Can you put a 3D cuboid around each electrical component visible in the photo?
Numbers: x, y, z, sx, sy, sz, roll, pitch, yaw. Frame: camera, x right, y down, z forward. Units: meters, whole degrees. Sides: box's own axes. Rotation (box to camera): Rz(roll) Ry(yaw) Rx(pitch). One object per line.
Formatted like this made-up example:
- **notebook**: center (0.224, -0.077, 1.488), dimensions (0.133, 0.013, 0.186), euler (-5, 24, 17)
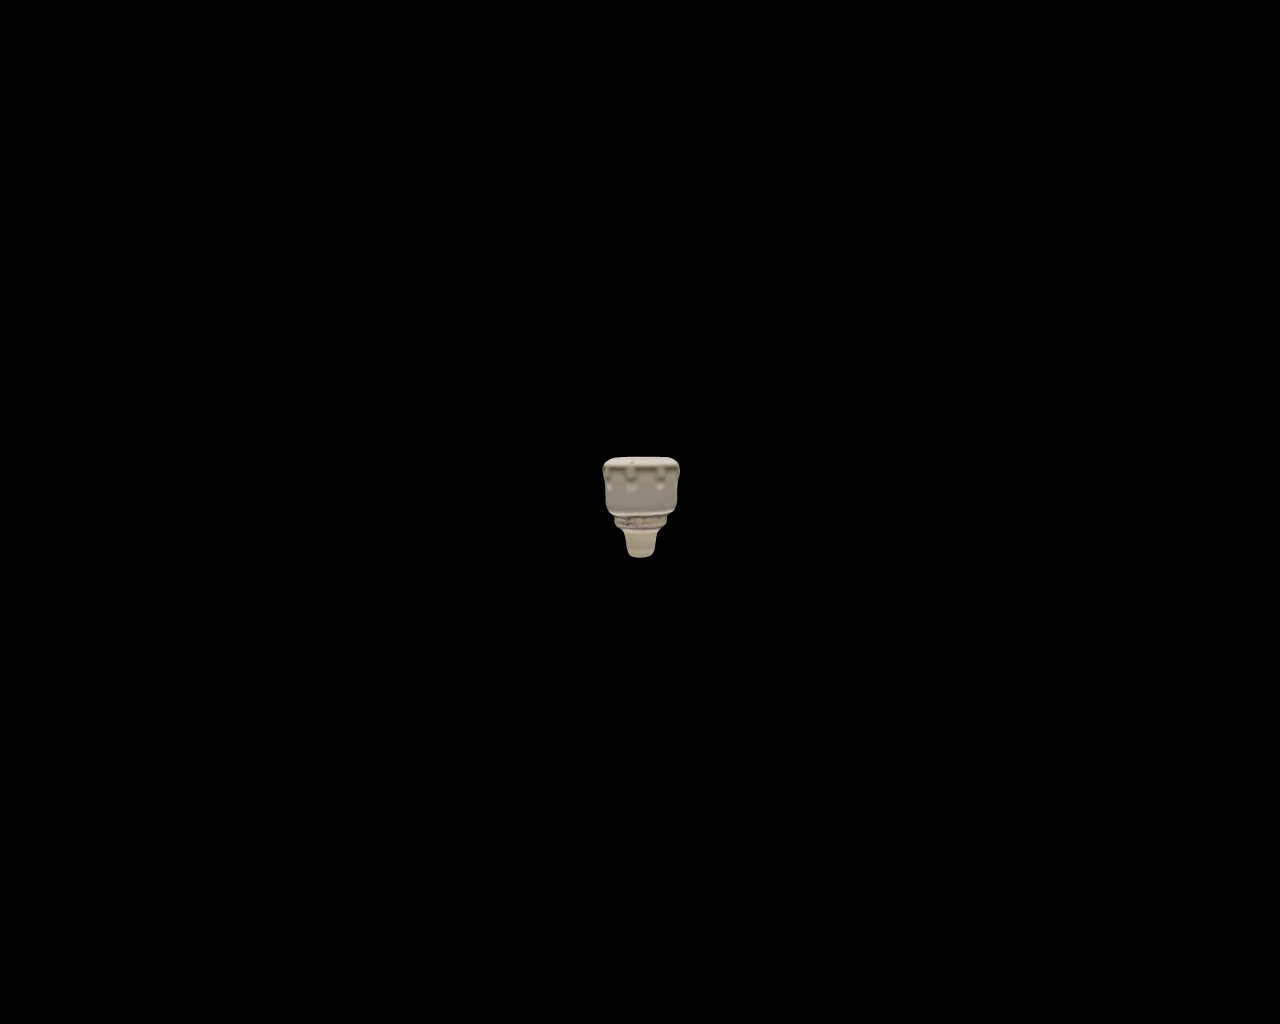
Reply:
- **electrical component**: center (0.001, -0.003, 0.650), dimensions (0.048, 0.062, 0.048), euler (0, 3, 0)
